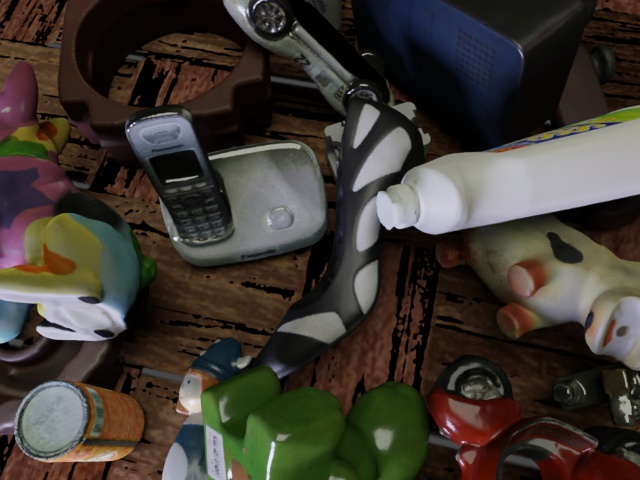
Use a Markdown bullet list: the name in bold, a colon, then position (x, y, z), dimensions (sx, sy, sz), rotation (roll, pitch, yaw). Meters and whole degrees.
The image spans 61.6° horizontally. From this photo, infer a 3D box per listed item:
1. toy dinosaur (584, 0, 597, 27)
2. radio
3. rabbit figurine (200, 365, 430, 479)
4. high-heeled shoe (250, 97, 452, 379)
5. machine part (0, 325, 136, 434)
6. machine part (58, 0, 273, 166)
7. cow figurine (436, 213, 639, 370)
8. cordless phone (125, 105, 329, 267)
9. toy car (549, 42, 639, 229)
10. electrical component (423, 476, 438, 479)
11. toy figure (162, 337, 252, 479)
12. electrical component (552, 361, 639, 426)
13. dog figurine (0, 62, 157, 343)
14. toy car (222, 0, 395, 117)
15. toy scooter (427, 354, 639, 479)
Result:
- **toy dinosaur**: position (0.166, -0.308, 0.532), dimensions (0.472, 0.198, 0.105), rotation (34, 71, 23)
- **radio**: position (0.121, -0.191, 0.503), dimensions (0.073, 0.131, 0.230), rotation (-33, 56, -11)
- **rabbit figurine**: position (0.019, 0.163, 0.382), dimensions (0.170, 0.121, 0.159), rotation (-5, 83, -35)
- **high-heeled shoe**: position (-0.001, -0.001, 0.449), dimensions (0.249, 0.086, 0.145), rotation (-41, 87, -4)
- **machine part**: position (-0.253, 0.076, 0.469), dimensions (0.179, 0.056, 0.179), rotation (-1, 66, 3)
- **machine part**: position (-0.153, -0.182, 0.557), dimensions (0.201, 0.087, 0.201), rotation (-7, 66, -1)
- **cow figurine**: position (0.196, 0.027, 0.427), dimensions (0.127, 0.085, 0.195), rotation (-14, 36, -17)
- **cordless phone**: position (-0.070, -0.057, 0.448), dimensions (0.147, 0.184, 0.089), rotation (-11, 63, -2)
- **toy car**: position (0.257, -0.106, 0.524), dimensions (0.089, 0.053, 0.202), rotation (-12, 71, 4)
- **electrical component**: position (0.097, 0.243, 0.388), dimensions (0.075, 0.047, 0.119), rotation (15, 69, 8)
- **toy figure**: position (-0.089, 0.152, 0.426), dimensions (0.064, 0.057, 0.154), rotation (-6, 68, 22)
- **electrical component**: position (0.226, 0.119, 0.412), dimensions (0.078, 0.102, 0.045), rotation (-24, 65, 21)
- **dog figurine**: position (-0.220, -0.037, 0.430), dimensions (0.192, 0.108, 0.219), rotation (-3, 63, 4)
- **toy car**: position (-0.002, -0.184, 0.519), dimensions (0.201, 0.056, 0.073), rotation (36, 41, -26)
- **toy scooter**: position (0.146, 0.171, 0.356), dimensions (0.184, 0.075, 0.135), rotation (27, 57, 8)
